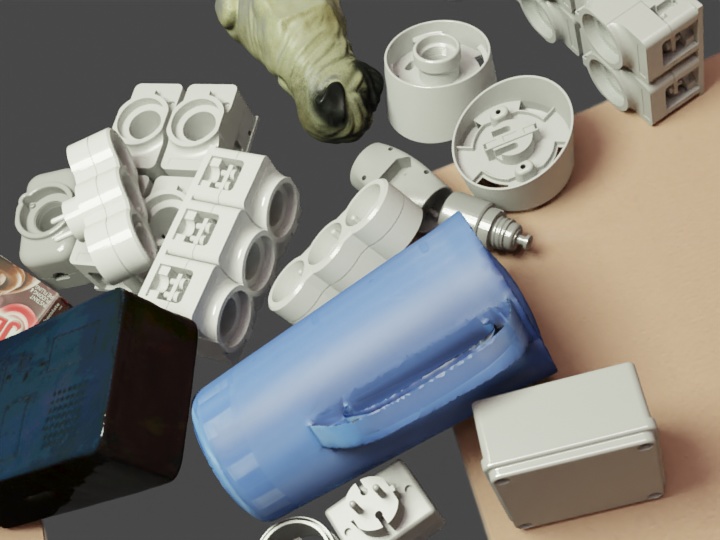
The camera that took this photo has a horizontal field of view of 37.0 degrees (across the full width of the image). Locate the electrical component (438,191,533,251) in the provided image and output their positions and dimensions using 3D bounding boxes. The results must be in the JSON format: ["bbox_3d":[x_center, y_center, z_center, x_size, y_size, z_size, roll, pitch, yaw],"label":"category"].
[{"bbox_3d":[0.097,-0.034,0.840,0.078,0.040,0.040,22,71,27],"label":"electrical component"}]

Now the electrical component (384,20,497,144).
[{"bbox_3d":[0.068,-0.165,0.923,0.099,0.064,0.099,-5,49,6],"label":"electrical component"}]

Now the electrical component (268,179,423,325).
[{"bbox_3d":[0.000,0.000,0.838,0.138,0.074,0.052,-45,25,19],"label":"electrical component"}]

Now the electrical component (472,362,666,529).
[{"bbox_3d":[0.138,0.117,0.704,0.109,0.108,0.056,-16,56,10],"label":"electrical component"}]

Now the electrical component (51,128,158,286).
[{"bbox_3d":[-0.216,-0.046,0.870,0.074,0.052,0.138,-24,58,5],"label":"electrical component"}]

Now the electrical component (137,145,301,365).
[{"bbox_3d":[-0.107,-0.011,0.866,0.062,0.089,0.150,12,67,24],"label":"electrical component"}]

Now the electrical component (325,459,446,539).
[{"bbox_3d":[0.013,0.165,0.737,0.066,0.076,0.047,-35,57,-2],"label":"electrical component"}]

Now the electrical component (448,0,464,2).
[{"bbox_3d":[0.080,-0.264,0.971,0.062,0.043,0.043,-3,62,18],"label":"electrical component"}]

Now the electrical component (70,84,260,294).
[{"bbox_3d":[-0.170,-0.074,0.939,0.105,0.060,0.186,4,64,20],"label":"electrical component"}]

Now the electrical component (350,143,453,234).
[{"bbox_3d":[0.022,-0.054,0.875,0.077,0.043,0.079,36,79,30],"label":"electrical component"}]

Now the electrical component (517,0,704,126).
[{"bbox_3d":[0.192,-0.213,0.869,0.060,0.105,0.186,-35,57,-2],"label":"electrical component"}]

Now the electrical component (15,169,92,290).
[{"bbox_3d":[-0.265,-0.039,0.951,0.054,0.059,0.095,-11,60,12],"label":"electrical component"}]

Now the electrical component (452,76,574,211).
[{"bbox_3d":[0.123,-0.099,0.853,0.099,0.064,0.099,-8,60,14],"label":"electrical component"}]
